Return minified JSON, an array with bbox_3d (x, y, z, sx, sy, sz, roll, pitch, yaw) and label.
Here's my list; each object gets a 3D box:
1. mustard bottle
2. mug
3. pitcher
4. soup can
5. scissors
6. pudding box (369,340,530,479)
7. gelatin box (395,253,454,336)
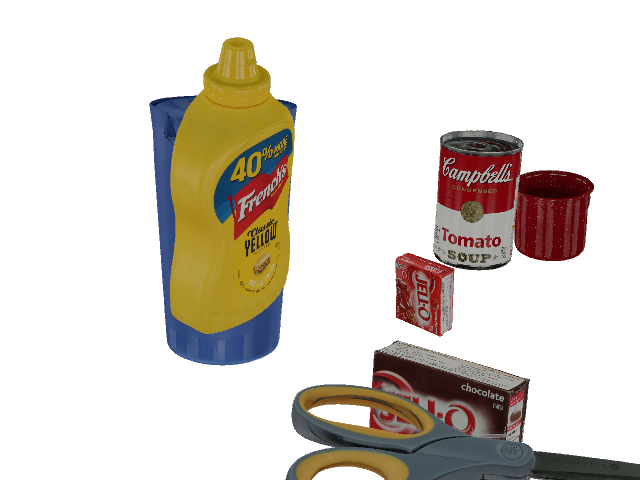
[{"bbox_3d":[-0.056,-0.039,0.688,0.058,0.192,0.096,26,39,29],"label":"mustard bottle"},{"bbox_3d":[0.276,-0.032,1.247,0.093,0.081,0.117,20,33,41],"label":"mug"},{"bbox_3d":[-0.085,-0.016,1.003,0.149,0.243,0.145,-4,16,-20],"label":"pitcher"},{"bbox_3d":[0.130,-0.034,0.888,0.068,0.102,0.068,1,21,-1],"label":"soup can"},{"bbox_3d":[0.072,0.108,0.475,0.202,0.016,0.096,13,31,22],"label":"scissors"},{"bbox_3d":[0.090,0.130,0.771,0.114,0.090,0.039,12,19,31],"label":"pudding box"},{"bbox_3d":[0.130,0.067,1.348,0.073,0.089,0.030,21,35,39],"label":"gelatin box"}]
